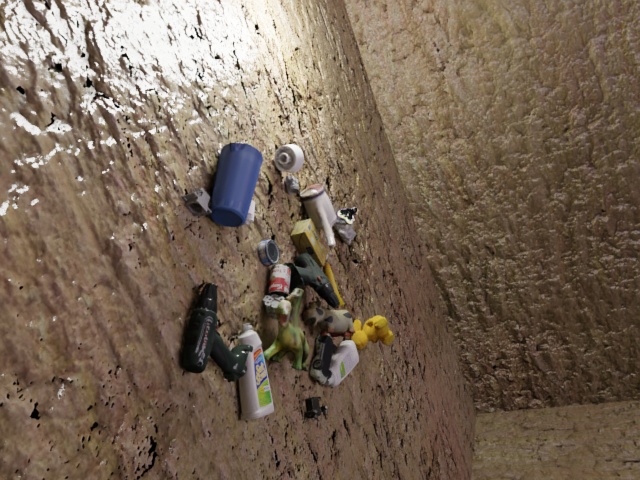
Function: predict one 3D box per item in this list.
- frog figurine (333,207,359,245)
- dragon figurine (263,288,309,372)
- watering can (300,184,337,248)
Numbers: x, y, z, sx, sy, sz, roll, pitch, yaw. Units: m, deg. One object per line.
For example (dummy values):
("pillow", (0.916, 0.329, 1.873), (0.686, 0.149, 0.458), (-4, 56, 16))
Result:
("frog figurine", (0.108, -0.062, 2.322), (0.141, 0.122, 0.155), (-91, -170, -47))
("dragon figurine", (-0.073, 0.274, 1.605), (0.406, 0.122, 0.245), (52, 49, -73))
("watering can", (0.006, -0.102, 2.021), (0.352, 0.104, 0.222), (-104, 170, -74))
